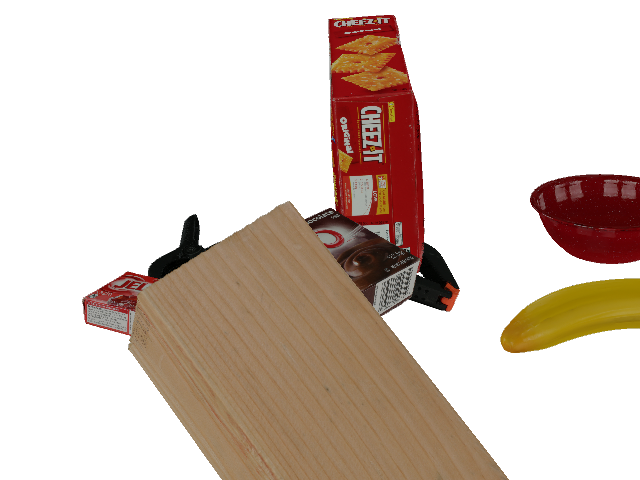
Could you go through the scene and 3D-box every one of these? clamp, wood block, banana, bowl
[{"bbox_3d":[0.068,0.014,1.240,0.164,0.036,0.210,-20,50,-38],"label":"clamp"},{"bbox_3d":[-0.133,0.022,1.221,0.120,0.039,0.171,-2,33,25],"label":"clamp"},{"bbox_3d":[0.005,0.097,0.514,0.090,0.206,0.090,-33,-13,-24],"label":"wood block"},{"bbox_3d":[0.225,0.056,0.777,0.197,0.037,0.069,2,35,-3],"label":"banana"},{"bbox_3d":[0.299,-0.018,1.110,0.162,0.055,0.162,-3,23,1],"label":"bowl"}]

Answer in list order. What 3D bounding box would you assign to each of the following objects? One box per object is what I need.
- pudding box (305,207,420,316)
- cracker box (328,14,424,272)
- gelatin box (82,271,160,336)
[{"bbox_3d":[-0.002,0.026,0.732,0.113,0.039,0.090,-24,43,-39],"label":"pudding box"},{"bbox_3d":[0.047,-0.088,0.932,0.072,0.164,0.213,-4,28,3],"label":"cracker box"},{"bbox_3d":[-0.163,0.060,0.990,0.089,0.030,0.073,12,23,22],"label":"gelatin box"}]
